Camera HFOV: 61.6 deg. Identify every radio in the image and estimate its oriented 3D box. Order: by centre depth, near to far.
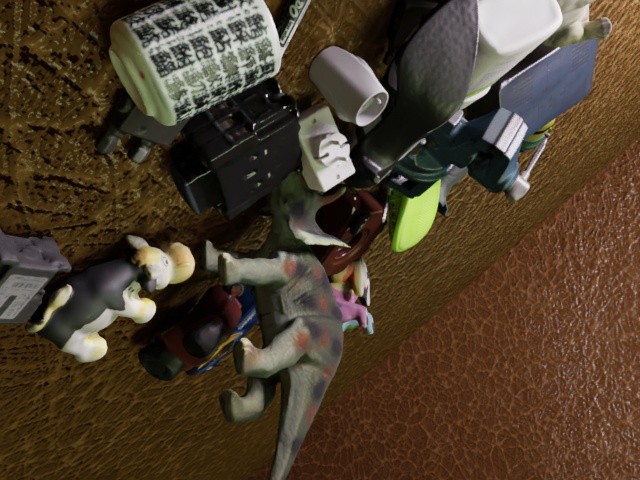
[{"bbox_3d":[0.337,-0.247,0.852,0.229,0.073,0.130,-33,134,-16],"label":"radio"}]

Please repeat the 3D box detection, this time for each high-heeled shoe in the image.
[{"bbox_3d":[0.096,-0.164,0.619,0.248,0.086,0.145,-60,-166,17],"label":"high-heeled shoe"}]

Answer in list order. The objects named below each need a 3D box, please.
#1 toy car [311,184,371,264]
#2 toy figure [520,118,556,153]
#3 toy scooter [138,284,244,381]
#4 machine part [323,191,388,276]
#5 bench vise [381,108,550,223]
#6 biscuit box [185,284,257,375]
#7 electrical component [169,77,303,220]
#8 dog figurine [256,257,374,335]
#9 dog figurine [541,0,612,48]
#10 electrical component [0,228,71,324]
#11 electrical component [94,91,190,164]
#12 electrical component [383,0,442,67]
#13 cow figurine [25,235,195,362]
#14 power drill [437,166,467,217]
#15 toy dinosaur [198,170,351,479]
[{"bbox_3d":[-0.002,-0.002,0.788,0.053,0.089,0.202,-48,172,-51],"label":"toy car"},{"bbox_3d":[0.414,-0.228,1.054,0.082,0.089,0.180,-46,157,-5],"label":"toy figure"},{"bbox_3d":[-0.168,0.119,0.748,0.184,0.075,0.135,-30,-161,42],"label":"toy scooter"},{"bbox_3d":[0.036,-0.004,0.900,0.179,0.056,0.179,-36,158,-17],"label":"machine part"},{"bbox_3d":[0.160,-0.111,0.732,0.129,0.224,0.240,-67,-172,-25],"label":"bench vise"},{"bbox_3d":[-0.142,0.122,0.836,0.202,0.059,0.062,-47,158,15],"label":"biscuit box"},{"bbox_3d":[-0.083,-0.084,0.539,0.134,0.058,0.114,-36,156,-14],"label":"electrical component"},{"bbox_3d":[-0.014,0.127,1.023,0.219,0.191,0.108,-8,164,9],"label":"dog figurine"},{"bbox_3d":[0.278,-0.304,0.694,0.191,0.121,0.172,-18,149,-17],"label":"dog figurine"},{"bbox_3d":[-0.285,0.045,0.461,0.119,0.048,0.074,-45,158,6],"label":"electrical component"},{"bbox_3d":[-0.141,-0.105,0.446,0.094,0.021,0.063,-46,158,14],"label":"electrical component"},{"bbox_3d":[0.113,-0.241,0.588,0.078,0.045,0.102,-5,146,-10],"label":"electrical component"},{"bbox_3d":[-0.217,0.049,0.564,0.167,0.068,0.098,-39,153,-8],"label":"cow figurine"},{"bbox_3d":[0.284,-0.142,1.019,0.207,0.086,0.232,-40,158,8],"label":"power drill"},{"bbox_3d":[-0.032,0.093,0.651,0.192,0.404,0.131,-5,170,-27],"label":"toy dinosaur"}]
